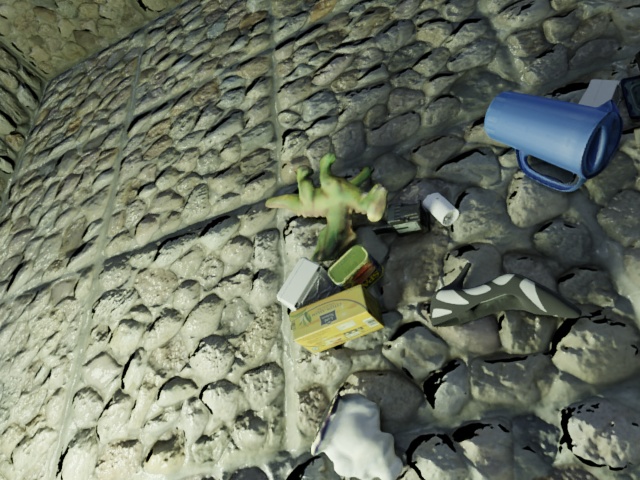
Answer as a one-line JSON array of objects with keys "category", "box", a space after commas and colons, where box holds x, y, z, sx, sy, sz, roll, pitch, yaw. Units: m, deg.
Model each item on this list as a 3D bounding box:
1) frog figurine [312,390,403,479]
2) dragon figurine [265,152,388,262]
[{"category": "frog figurine", "box": [0.076, 0.358, 0.925, 0.160, 0.120, 0.140, 26, 64, 4]}, {"category": "dragon figurine", "box": [0.004, -0.062, 1.226, 0.405, 0.121, 0.248, -24, 50, 38]}]
